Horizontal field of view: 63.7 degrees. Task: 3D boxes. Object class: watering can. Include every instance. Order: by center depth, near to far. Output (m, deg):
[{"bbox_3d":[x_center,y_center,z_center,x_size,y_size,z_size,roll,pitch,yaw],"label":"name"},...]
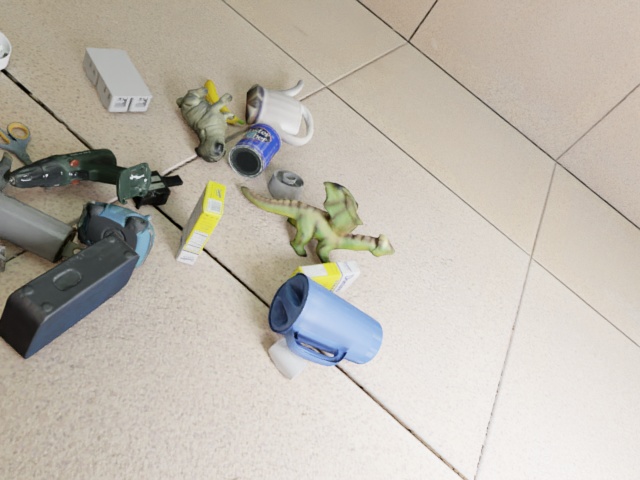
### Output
[{"bbox_3d":[-0.128,-0.427,1.628,0.223,0.102,0.356,15,45,-24],"label":"watering can"}]

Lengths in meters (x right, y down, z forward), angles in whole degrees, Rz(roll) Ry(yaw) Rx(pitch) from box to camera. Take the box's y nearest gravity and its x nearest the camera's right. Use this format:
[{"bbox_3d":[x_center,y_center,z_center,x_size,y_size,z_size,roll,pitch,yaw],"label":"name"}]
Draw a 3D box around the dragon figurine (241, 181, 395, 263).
[{"bbox_3d":[0.004,-0.064,1.279,0.409,0.238,0.125,36,44,-6],"label":"dragon figurine"}]
